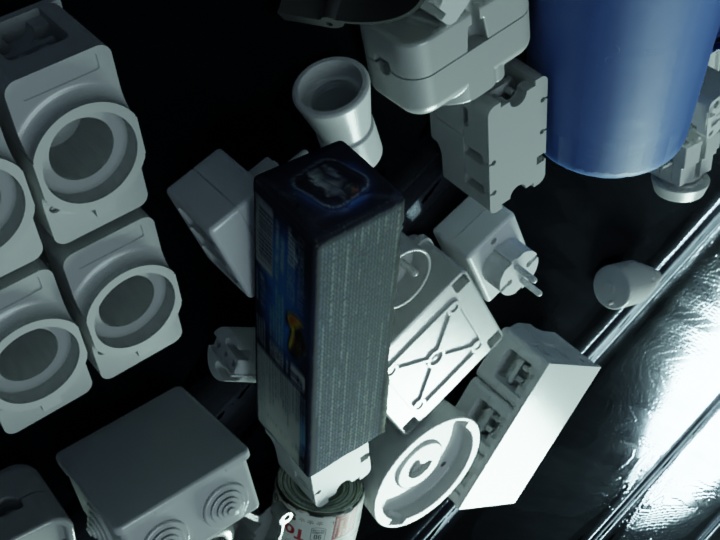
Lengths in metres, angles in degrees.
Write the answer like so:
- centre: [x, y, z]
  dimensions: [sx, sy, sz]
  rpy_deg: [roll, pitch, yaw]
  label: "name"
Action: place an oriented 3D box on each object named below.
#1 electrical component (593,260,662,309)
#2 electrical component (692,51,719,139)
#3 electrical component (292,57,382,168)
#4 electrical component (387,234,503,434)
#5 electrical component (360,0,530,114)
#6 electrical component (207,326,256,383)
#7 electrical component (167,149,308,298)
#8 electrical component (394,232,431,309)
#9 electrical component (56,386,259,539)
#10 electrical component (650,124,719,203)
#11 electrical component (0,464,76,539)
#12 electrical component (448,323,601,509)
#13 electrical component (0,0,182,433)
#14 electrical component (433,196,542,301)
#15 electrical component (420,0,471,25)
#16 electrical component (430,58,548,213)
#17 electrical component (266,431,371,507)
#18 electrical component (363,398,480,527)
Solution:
- centre: [0.245, 0.011, 0.967]
  dimensions: [0.078, 0.040, 0.040]
  rpy_deg: [-10, 129, -41]
  label: "electrical component"
- centre: [0.260, -0.137, 0.830]
  dimensions: [0.081, 0.064, 0.042]
  rpy_deg: [-37, 141, -16]
  label: "electrical component"
- centre: [-0.010, -0.084, 0.617]
  dimensions: [0.044, 0.044, 0.065]
  rpy_deg: [-40, 148, -12]
  label: "electrical component"
- centre: [0.036, 0.047, 0.769]
  dimensions: [0.109, 0.056, 0.108]
  rpy_deg: [-45, 144, -6]
  label: "electrical component"
- centre: [0.051, -0.136, 0.621]
  dimensions: [0.095, 0.054, 0.059]
  rpy_deg: [-35, 142, -18]
  label: "electrical component"
- centre: [-0.068, 0.054, 0.681]
  dimensions: [0.046, 0.040, 0.040]
  rpy_deg: [6, 118, -42]
  label: "electrical component"
- centre: [-0.056, -0.037, 0.604]
  dimensions: [0.077, 0.047, 0.065]
  rpy_deg: [-40, 143, -12]
  label: "electrical component"
- centre: [0.000, 0.000, 0.671]
  dimensions: [0.044, 0.077, 0.079]
  rpy_deg: [-21, 136, -34]
  label: "electrical component"
- centre: [-0.119, 0.126, 0.643]
  dimensions: [0.100, 0.100, 0.048]
  rpy_deg: [-29, 126, -25]
  label: "electrical component"
- centre: [0.270, -0.090, 0.898]
  dimensions: [0.066, 0.048, 0.055]
  rpy_deg: [-26, 130, -28]
  label: "electrical component"
- centre: [-0.200, 0.162, 0.623]
  dimensions: [0.054, 0.059, 0.095]
  rpy_deg: [-24, 137, -31]
  label: "electrical component"
- centre: [0.126, 0.125, 0.927]
  dimensions: [0.089, 0.062, 0.150]
  rpy_deg: [9, 115, -49]
  label: "electrical component"
- centre: [-0.154, -0.017, 0.509]
  dimensions: [0.105, 0.060, 0.186]
  rpy_deg: [-30, 140, -24]
  label: "electrical component"
- centre: [0.101, -0.008, 0.770]
  dimensions: [0.047, 0.077, 0.065]
  rpy_deg: [-43, 144, -8]
  label: "electrical component"
- centre: [0.043, -0.186, 0.566]
  dimensions: [0.089, 0.056, 0.050]
  rpy_deg: [-55, 144, 9]
  label: "electrical component"
- centre: [0.083, -0.092, 0.692]
  dimensions: [0.050, 0.056, 0.089]
  rpy_deg: [-33, 142, -20]
  label: "electrical component"
- centre: [-0.031, 0.112, 0.757]
  dimensions: [0.050, 0.056, 0.089]
  rpy_deg: [-31, 140, -23]
  label: "electrical component"
- centre: [0.035, 0.141, 0.847]
  dimensions: [0.108, 0.060, 0.108]
  rpy_deg: [-27, 139, -27]
  label: "electrical component"
